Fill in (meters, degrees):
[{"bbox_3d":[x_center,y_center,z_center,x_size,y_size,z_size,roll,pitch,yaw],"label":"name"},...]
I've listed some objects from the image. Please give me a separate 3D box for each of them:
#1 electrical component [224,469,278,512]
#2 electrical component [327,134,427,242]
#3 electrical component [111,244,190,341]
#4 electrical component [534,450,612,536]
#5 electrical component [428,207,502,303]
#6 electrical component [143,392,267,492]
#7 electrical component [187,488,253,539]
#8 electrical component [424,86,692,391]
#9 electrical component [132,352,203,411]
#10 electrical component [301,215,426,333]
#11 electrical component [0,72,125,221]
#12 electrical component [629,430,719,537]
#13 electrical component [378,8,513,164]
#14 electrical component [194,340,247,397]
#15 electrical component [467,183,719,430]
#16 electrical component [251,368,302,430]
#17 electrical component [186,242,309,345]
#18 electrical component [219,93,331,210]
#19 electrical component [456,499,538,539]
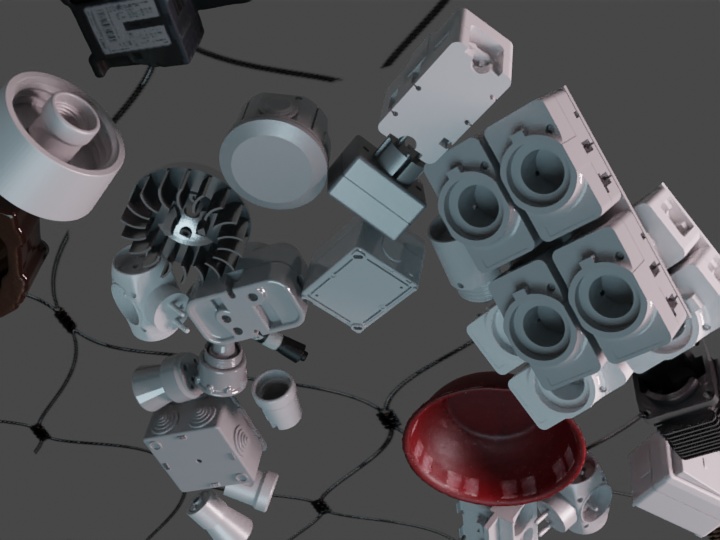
[{"bbox_3d":[-0.110,0.218,1.087,0.046,0.040,0.040,19,132,1],"label":"electrical component"},{"bbox_3d":[0.024,-0.075,0.801,0.066,0.047,0.076,35,111,-17],"label":"electrical component"},{"bbox_3d":[-0.171,0.027,0.911,0.079,0.044,0.077,33,144,36],"label":"electrical component"},{"bbox_3d":[0.195,0.220,1.013,0.044,0.079,0.077,33,151,46],"label":"electrical component"},{"bbox_3d":[0.088,-0.006,0.852,0.043,0.043,0.081,-13,127,20],"label":"electrical component"},{"bbox_3d":[-0.151,0.168,1.043,0.100,0.048,0.099,-12,128,20],"label":"electrical component"},{"bbox_3d":[-0.150,0.260,1.130,0.044,0.044,0.065,-28,116,30],"label":"electrical component"},{"bbox_3d":[0.137,-0.019,0.761,0.105,0.060,0.186,-28,92,33],"label":"electrical component"},{"bbox_3d":[-0.175,0.103,0.993,0.055,0.045,0.045,-19,125,24],"label":"electrical component"},{"bbox_3d":[0.000,0.000,0.865,0.062,0.061,0.096,33,135,-19],"label":"electrical component"},{"bbox_3d":[-0.224,-0.096,0.789,0.108,0.108,0.060,37,121,-21],"label":"electrical component"},{"bbox_3d":[0.301,0.192,0.975,0.096,0.061,0.061,26,130,-13],"label":"electrical component"},{"bbox_3d":[0.059,-0.128,0.741,0.050,0.055,0.089,32,129,-17],"label":"electrical component"},{"bbox_3d":[-0.123,0.079,0.965,0.048,0.048,0.062,10,124,1],"label":"electrical component"},{"bbox_3d":[0.184,0.034,0.829,0.186,0.060,0.105,-39,86,35],"label":"electrical component"},{"bbox_3d":[-0.075,0.120,0.995,0.040,0.040,0.046,-4,135,13],"label":"electrical component"},{"bbox_3d":[-0.090,0.017,0.892,0.095,0.059,0.053,-15,127,21],"label":"electrical component"},{"bbox_3d":[-0.061,-0.089,0.800,0.080,0.051,0.080,5,132,6],"label":"electrical component"},{"bbox_3d":[0.136,0.256,1.055,0.063,0.079,0.121,22,139,31],"label":"electrical component"}]
